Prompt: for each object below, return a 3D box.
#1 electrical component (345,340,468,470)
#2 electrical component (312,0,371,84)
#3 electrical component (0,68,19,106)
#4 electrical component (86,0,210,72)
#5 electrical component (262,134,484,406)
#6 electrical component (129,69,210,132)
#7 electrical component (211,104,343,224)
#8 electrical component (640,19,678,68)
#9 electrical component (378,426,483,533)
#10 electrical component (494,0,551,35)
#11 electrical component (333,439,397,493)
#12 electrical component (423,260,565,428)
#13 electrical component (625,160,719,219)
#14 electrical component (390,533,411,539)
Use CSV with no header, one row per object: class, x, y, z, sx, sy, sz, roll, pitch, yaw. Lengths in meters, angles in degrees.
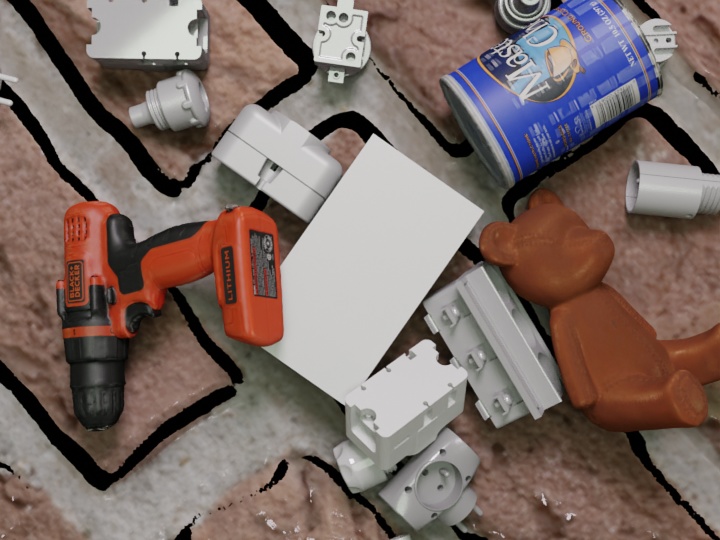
electrical component,0.036,0.108,0.846,0.089,0.055,0.050,-33,56,-26
electrical component,-0.015,-0.182,0.866,0.048,0.055,0.066,8,91,0
electrical component,-0.313,-0.152,0.867,0.074,0.052,0.138,14,91,0
electrical component,-0.168,-0.189,0.865,0.089,0.055,0.050,1,91,0
electrical component,0.000,0.000,0.865,0.105,0.060,0.186,35,90,-1
electrical component,-0.156,-0.132,0.872,0.062,0.048,0.048,-17,91,6
electrical component,-0.063,-0.088,0.868,0.095,0.053,0.059,35,90,0
electrical component,0.234,-0.181,0.872,0.040,0.046,0.040,0,91,0
electrical component,0.068,0.181,0.874,0.077,0.044,0.079,-46,106,-9
electrical component,0.132,-0.214,0.863,0.043,0.062,0.043,0,91,0
electrical component,0.013,0.152,0.876,0.062,0.043,0.043,-24,91,-2
electrical component,0.107,0.060,0.864,0.063,0.079,0.121,-30,91,22
electrical component,0.262,-0.064,0.875,0.081,0.043,0.043,6,91,0
electrical component,0.042,0.247,0.877,0.048,0.048,0.062,-19,84,0
